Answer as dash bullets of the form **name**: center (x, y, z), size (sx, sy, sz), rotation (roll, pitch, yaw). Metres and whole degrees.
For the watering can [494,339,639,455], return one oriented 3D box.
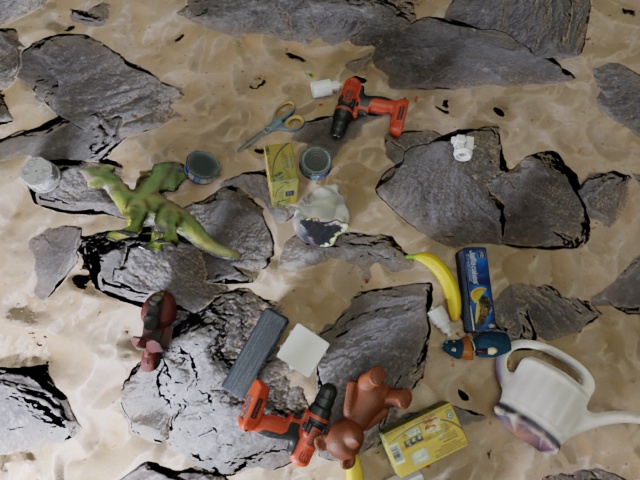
- **watering can**: center (0.539, 0.371, 1.138), size (0.351, 0.102, 0.227), rotation (32, 72, 25)

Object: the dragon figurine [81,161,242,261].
- **dragon figurine**: center (-0.372, -0.091, 1.245), size (0.410, 0.120, 0.247), rotation (12, 65, -9)

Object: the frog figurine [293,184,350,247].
- **frog figurine**: center (0.004, -0.064, 1.270), size (0.137, 0.120, 0.163), rotation (-7, 38, 3)
